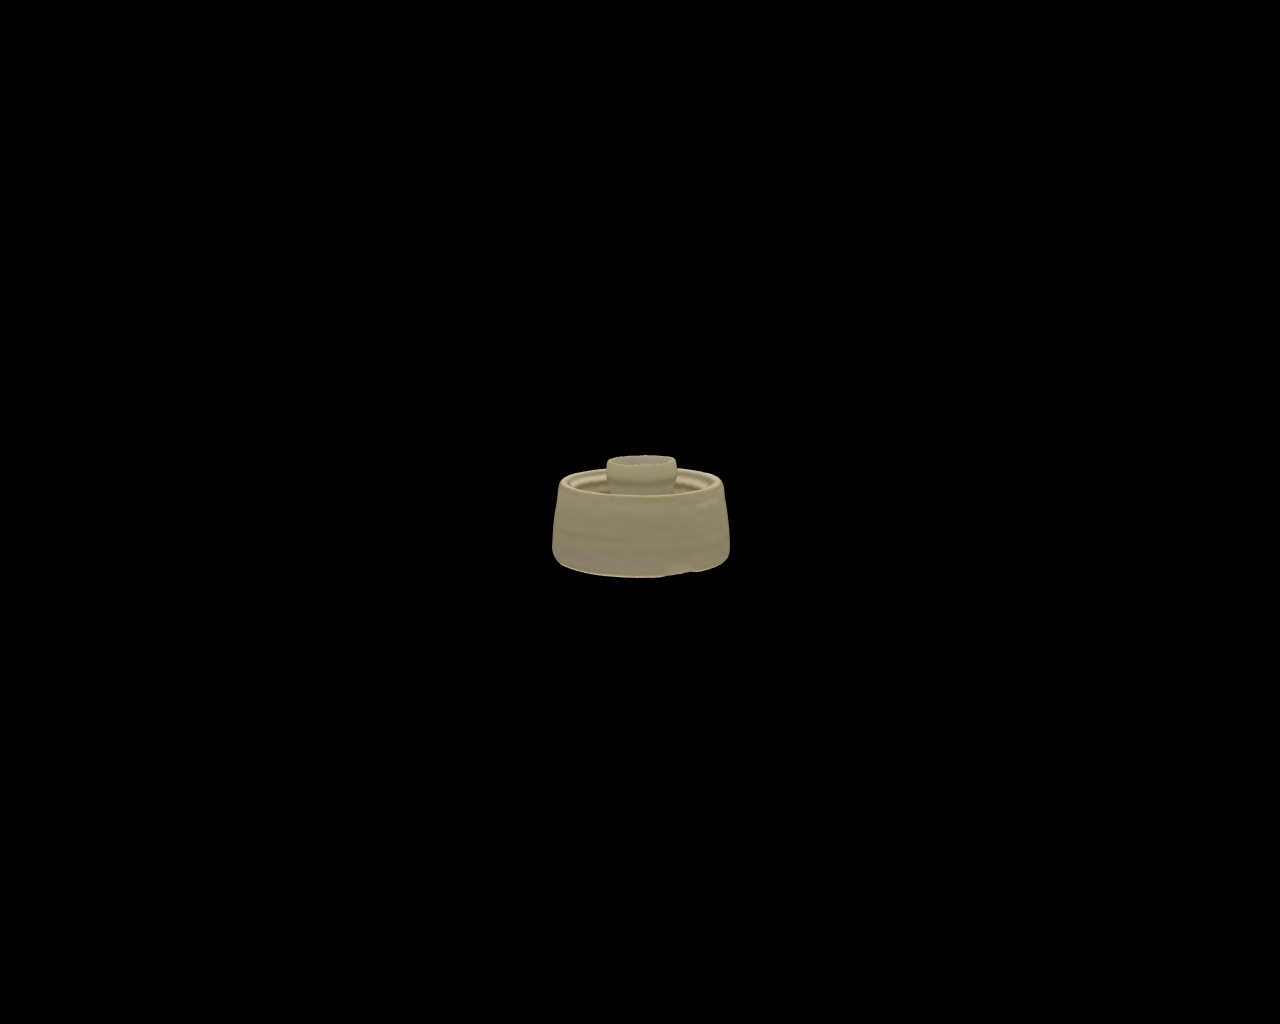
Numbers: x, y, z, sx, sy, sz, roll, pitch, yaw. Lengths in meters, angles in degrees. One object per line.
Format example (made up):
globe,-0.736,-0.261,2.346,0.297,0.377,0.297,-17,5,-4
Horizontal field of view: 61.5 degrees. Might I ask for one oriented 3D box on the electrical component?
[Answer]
electrical component,0.001,-0.003,0.650,0.108,0.060,0.108,0,11,0
